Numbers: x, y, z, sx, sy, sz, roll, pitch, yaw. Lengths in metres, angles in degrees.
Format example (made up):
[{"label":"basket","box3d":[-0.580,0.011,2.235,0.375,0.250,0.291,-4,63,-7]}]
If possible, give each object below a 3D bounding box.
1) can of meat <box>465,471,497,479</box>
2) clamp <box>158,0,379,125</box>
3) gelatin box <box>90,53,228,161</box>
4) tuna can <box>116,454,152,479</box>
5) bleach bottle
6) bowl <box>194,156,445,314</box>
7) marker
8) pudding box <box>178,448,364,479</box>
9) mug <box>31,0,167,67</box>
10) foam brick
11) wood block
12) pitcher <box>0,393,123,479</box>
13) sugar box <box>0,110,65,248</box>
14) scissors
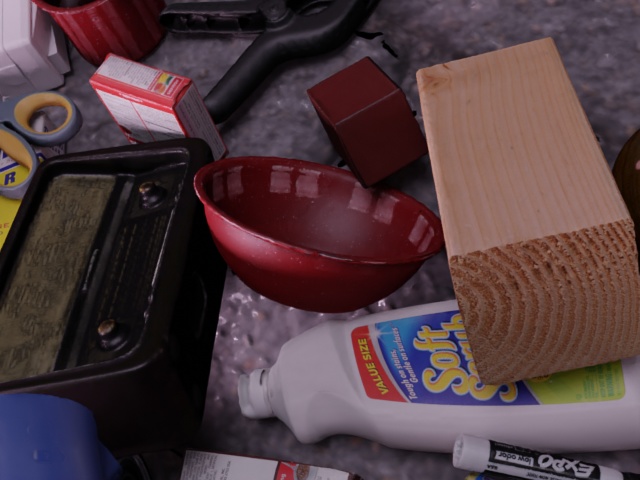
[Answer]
[{"label":"can of meat","box3d":[0.103,0.185,0.570,0.084,0.057,0.102,19,69,27]},{"label":"clamp","box3d":[-0.040,-0.167,0.810,0.171,0.039,0.120,-30,64,-7]},{"label":"gelatin box","box3d":[-0.112,-0.088,0.759,0.073,0.089,0.030,21,68,25]},{"label":"tuna can","box3d":[-0.123,0.163,0.630,0.034,0.086,0.086,-13,60,7]},{"label":"bleach bottle","box3d":[0.074,0.086,0.628,0.251,0.068,0.102,-9,58,14]},{"label":"bowl","box3d":[-0.004,0.001,0.671,0.162,0.161,0.055,26,115,26]},{"label":"marker","box3d":[0.133,0.128,0.586,0.121,0.020,0.020,13,64,-6]},{"label":"pudding box","box3d":[-0.035,0.175,0.626,0.114,0.039,0.090,3,66,20]},{"label":"mug","box3d":[-0.177,-0.196,0.840,0.093,0.081,0.117,-44,60,-9]},{"label":"foam brick","box3d":[0.031,-0.081,0.717,0.051,0.053,0.078,-28,31,-1]},{"label":"wood block","box3d":[0.115,-0.025,0.612,0.091,0.090,0.206,-14,33,9]},{"label":"pitcher","box3d":[-0.155,0.203,0.485,0.149,0.145,0.243,-18,62,-2]},{"label":"sugar box","box3d":[-0.237,-0.006,0.778,0.093,0.048,0.176,-13,61,10]},{"label":"scissors","box3d":[-0.250,-0.105,0.803,0.096,0.016,0.202,-38,57,-9]}]
